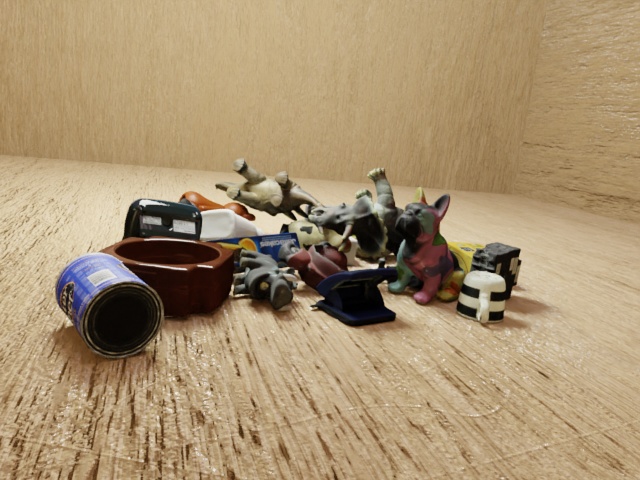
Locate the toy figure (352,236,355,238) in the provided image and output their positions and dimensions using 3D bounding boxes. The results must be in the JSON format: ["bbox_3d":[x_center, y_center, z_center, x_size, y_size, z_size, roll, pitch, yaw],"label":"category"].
[{"bbox_3d":[0.135,-0.033,1.526,0.180,0.089,0.082,6,4,14],"label":"toy figure"}]

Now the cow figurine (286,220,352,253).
[{"bbox_3d":[-0.003,-0.004,1.224,0.085,0.127,0.195,-7,15,-40],"label":"cow figurine"}]

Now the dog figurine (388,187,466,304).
[{"bbox_3d":[0.221,0.009,1.058,0.191,0.219,0.109,-3,18,-35],"label":"dog figurine"}]

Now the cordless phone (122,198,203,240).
[{"bbox_3d":[-0.329,-0.002,1.091,0.146,0.089,0.184,8,-29,-29],"label":"cordless phone"}]

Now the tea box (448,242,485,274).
[{"bbox_3d":[0.369,0.055,1.277,0.098,0.068,0.170,4,13,-12],"label":"tea box"}]

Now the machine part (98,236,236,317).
[{"bbox_3d":[-0.255,0.058,0.901,0.201,0.087,0.201,6,13,3],"label":"machine part"}]

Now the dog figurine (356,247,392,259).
[{"bbox_3d":[0.190,0.011,1.367,0.191,0.121,0.172,23,46,-2],"label":"dog figurine"}]

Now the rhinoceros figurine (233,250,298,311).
[{"bbox_3d":[-0.097,0.073,0.961,0.112,0.073,0.190,14,7,-18],"label":"rhinoceros figurine"}]

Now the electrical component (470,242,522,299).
[{"bbox_3d":[0.360,0.067,1.102,0.058,0.114,0.134,22,19,41],"label":"electrical component"}]

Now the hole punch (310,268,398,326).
[{"bbox_3d":[0.064,0.086,0.931,0.142,0.092,0.116,-6,13,-35],"label":"hole punch"}]

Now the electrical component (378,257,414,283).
[{"bbox_3d":[0.169,0.067,1.172,0.102,0.045,0.078,7,10,5],"label":"electrical component"}]

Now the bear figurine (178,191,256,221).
[{"bbox_3d":[-0.281,-0.053,1.416,0.195,0.132,0.120,20,4,-33],"label":"bear figurine"}]

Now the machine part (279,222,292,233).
[{"bbox_3d":[-0.102,0.001,1.302,0.039,0.084,0.139,36,31,16],"label":"machine part"}]

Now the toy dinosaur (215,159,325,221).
[{"bbox_3d":[-0.149,-0.118,1.388,0.472,0.105,0.198,20,-8,37],"label":"toy dinosaur"}]

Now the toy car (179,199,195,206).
[{"bbox_3d":[-0.321,-0.019,1.209,0.103,0.109,0.162,-34,8,17],"label":"toy car"}]

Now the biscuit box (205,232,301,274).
[{"bbox_3d":[-0.138,0.028,1.081,0.202,0.063,0.059,-6,-16,-32],"label":"biscuit box"}]

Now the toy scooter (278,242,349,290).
[{"bbox_3d":[0.012,0.058,1.056,0.135,0.075,0.183,36,16,30],"label":"toy scooter"}]

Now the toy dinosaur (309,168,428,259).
[{"bbox_3d":[0.170,-0.021,1.175,0.404,0.192,0.131,21,-39,-37],"label":"toy dinosaur"}]
